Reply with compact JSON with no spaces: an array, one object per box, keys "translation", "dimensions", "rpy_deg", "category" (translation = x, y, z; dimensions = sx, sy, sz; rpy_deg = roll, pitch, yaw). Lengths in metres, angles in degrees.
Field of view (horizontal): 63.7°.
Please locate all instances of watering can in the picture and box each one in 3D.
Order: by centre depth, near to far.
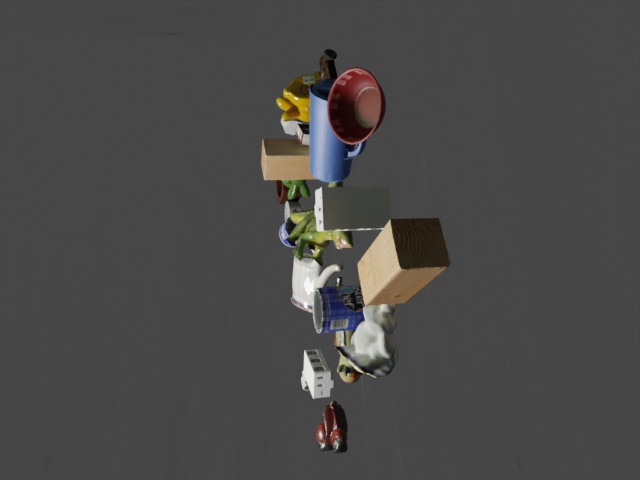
[{"translation":[-0.017,0.123,1.599],"dimensions":[0.350,0.104,0.222],"rpy_deg":[-150,62,-65],"category":"watering can"}]

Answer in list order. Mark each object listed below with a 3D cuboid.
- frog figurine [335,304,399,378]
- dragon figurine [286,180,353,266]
[{"translation":[0.123,0.195,1.066],"dimensions":[0.160,0.122,0.137],"rpy_deg":[-56,5,-2],"category":"frog figurine"},{"translation":[0.004,-0.074,1.474],"dimensions":[0.239,0.121,0.419],"rpy_deg":[-56,30,19],"category":"dragon figurine"}]
